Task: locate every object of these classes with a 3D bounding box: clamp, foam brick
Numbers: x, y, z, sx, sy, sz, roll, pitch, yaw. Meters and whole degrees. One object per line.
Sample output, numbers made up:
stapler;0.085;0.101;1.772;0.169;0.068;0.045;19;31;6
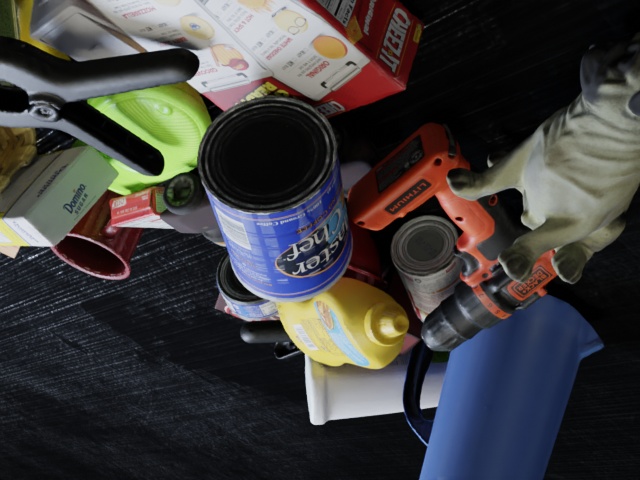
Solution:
clamp;0.004;0.106;1.218;0.171;0.039;0.120;-6;167;8
clamp;-0.202;-0.106;0.817;0.210;0.036;0.165;8;152;-7
foam brick;0.083;0.068;1.098;0.051;0.078;0.053;24;151;-6

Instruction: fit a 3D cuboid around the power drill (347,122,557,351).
power drill;0.113;0.002;0.910;0.187;0.057;0.185;36;114;-27

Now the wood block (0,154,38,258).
wood block;-0.396;-0.075;1.139;0.206;0.090;0.090;27;152;-13

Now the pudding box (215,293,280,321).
pudding box;-0.068;0.063;1.228;0.090;0.039;0.114;21;153;-3

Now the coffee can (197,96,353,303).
coffee can;-0.031;-0.028;0.821;0.103;0.102;0.140;13;152;14

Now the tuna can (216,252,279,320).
tuna can;-0.066;0.040;1.135;0.086;0.086;0.033;8;149;21

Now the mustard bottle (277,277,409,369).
mustard bottle;0.030;0.080;1.029;0.096;0.058;0.192;57;157;-12

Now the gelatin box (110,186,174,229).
gelatin box;-0.149;-0.031;1.046;0.089;0.030;0.073;3;170;-43

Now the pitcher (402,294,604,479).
pitcher;0.165;0.173;1.055;0.145;0.242;0.149;27;158;-15

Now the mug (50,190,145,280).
mug;-0.227;-0.019;1.138;0.093;0.081;0.117;28;152;-16

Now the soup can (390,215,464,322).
soup can;0.111;0.031;1.022;0.069;0.068;0.102;6;149;24

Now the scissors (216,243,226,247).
scissors;-0.123;-0.052;1.082;0.096;0.016;0.202;14;152;11

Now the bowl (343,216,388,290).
bowl;-0.007;0.001;1.031;0.162;0.055;0.162;14;170;2

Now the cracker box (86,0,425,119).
cracker box;-0.057;-0.172;0.760;0.213;0.072;0.165;36;150;-30

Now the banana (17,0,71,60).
banana;-0.236;-0.181;0.898;0.069;0.037;0.198;22;153;1

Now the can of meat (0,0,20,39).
can of meat;-0.281;-0.185;0.838;0.084;0.057;0.102;26;127;38

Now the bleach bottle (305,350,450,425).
bleach bottle;0.111;0.147;1.158;0.250;0.102;0.068;-2;113;-3

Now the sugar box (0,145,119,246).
sugar box;-0.263;-0.039;1.005;0.048;0.093;0.177;48;157;-26
